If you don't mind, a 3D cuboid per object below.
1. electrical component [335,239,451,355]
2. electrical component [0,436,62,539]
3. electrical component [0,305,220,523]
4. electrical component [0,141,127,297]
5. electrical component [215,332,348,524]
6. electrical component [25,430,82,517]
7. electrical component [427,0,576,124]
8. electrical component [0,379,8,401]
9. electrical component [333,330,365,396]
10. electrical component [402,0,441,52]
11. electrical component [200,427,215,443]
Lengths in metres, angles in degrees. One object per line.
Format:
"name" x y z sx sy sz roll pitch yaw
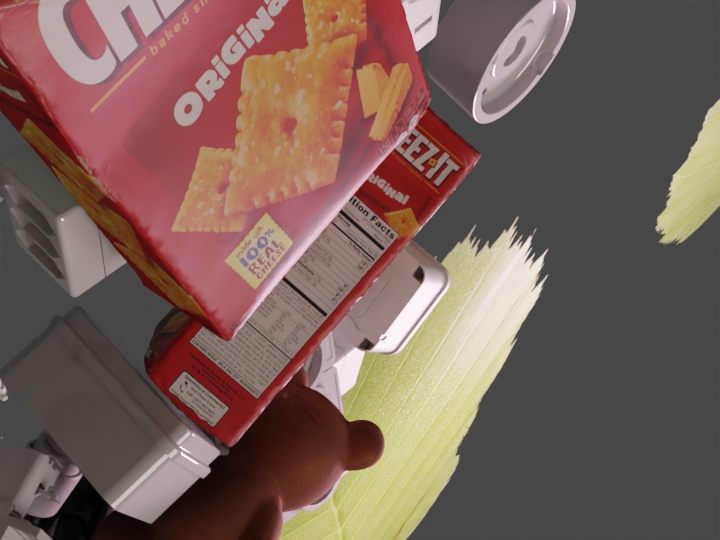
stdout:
"electrical component" 0.000 0.000 0.776 0.078 0.113 0.057 -54 158 12
"electrical component" -0.211 0.132 0.627 0.042 0.081 0.063 92 19 -61
"electrical component" -0.142 0.083 0.619 0.057 0.113 0.078 -44 160 -8
"electrical component" -0.127 -0.039 0.523 0.077 0.047 0.065 -39 158 -28
"electrical component" -0.060 0.108 0.823 0.089 0.062 0.150 -32 125 -41
"electrical component" -0.194 0.121 0.684 0.078 0.040 0.040 -54 161 11
"electrical component" 0.092 -0.164 0.751 0.108 0.060 0.108 -42 160 -20
"electrical component" -0.218 0.049 0.475 0.096 0.061 0.061 -34 157 -19
"electrical component" -0.038 0.069 0.900 0.061 0.062 0.096 -37 157 -33
"electrical component" 0.000 -0.141 0.604 0.089 0.050 0.055 -42 161 -20
"electrical component" -0.114 0.155 0.894 0.061 0.062 0.096 -28 152 -47
